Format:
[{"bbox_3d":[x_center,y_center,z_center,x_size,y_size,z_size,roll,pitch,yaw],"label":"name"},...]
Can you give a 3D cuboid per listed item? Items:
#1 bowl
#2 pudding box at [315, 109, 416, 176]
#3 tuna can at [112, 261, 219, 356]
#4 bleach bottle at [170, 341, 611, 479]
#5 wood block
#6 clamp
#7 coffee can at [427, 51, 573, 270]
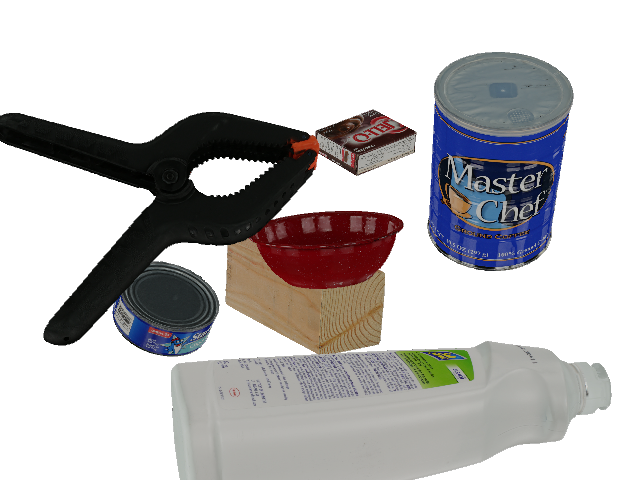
[{"bbox_3d":[0.007,0.012,1.103,0.162,0.055,0.162,-4,13,1],"label":"bowl"},{"bbox_3d":[0.063,-0.137,1.481,0.113,0.039,0.090,-26,41,-31],"label":"pudding box"},{"bbox_3d":[-0.131,0.058,0.903,0.086,0.034,0.086,17,33,-12],"label":"tuna can"},{"bbox_3d":[0.045,0.098,0.600,0.250,0.068,0.102,-4,20,-11],"label":"bleach bottle"},{"bbox_3d":[-0.023,0.060,1.283,0.090,0.090,0.206,-7,18,-35],"label":"wood block"},{"bbox_3d":[-0.099,-0.023,0.690,0.209,0.164,0.036,-9,-22,-10],"label":"clamp"},{"bbox_3d":[0.138,-0.061,0.838,0.103,0.140,0.103,-1,42,1],"label":"coffee can"}]
